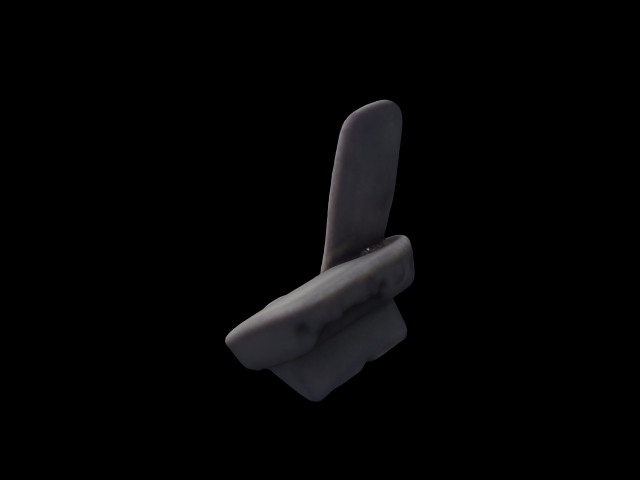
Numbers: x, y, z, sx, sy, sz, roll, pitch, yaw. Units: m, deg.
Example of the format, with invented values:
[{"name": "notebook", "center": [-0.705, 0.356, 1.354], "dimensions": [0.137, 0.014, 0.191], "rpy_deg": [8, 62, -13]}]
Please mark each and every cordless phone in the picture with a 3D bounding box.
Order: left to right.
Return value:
[{"name": "cordless phone", "center": [0.004, 0.001, 0.400], "dimensions": [0.093, 0.185, 0.148], "rpy_deg": [22, 37, 34]}]
